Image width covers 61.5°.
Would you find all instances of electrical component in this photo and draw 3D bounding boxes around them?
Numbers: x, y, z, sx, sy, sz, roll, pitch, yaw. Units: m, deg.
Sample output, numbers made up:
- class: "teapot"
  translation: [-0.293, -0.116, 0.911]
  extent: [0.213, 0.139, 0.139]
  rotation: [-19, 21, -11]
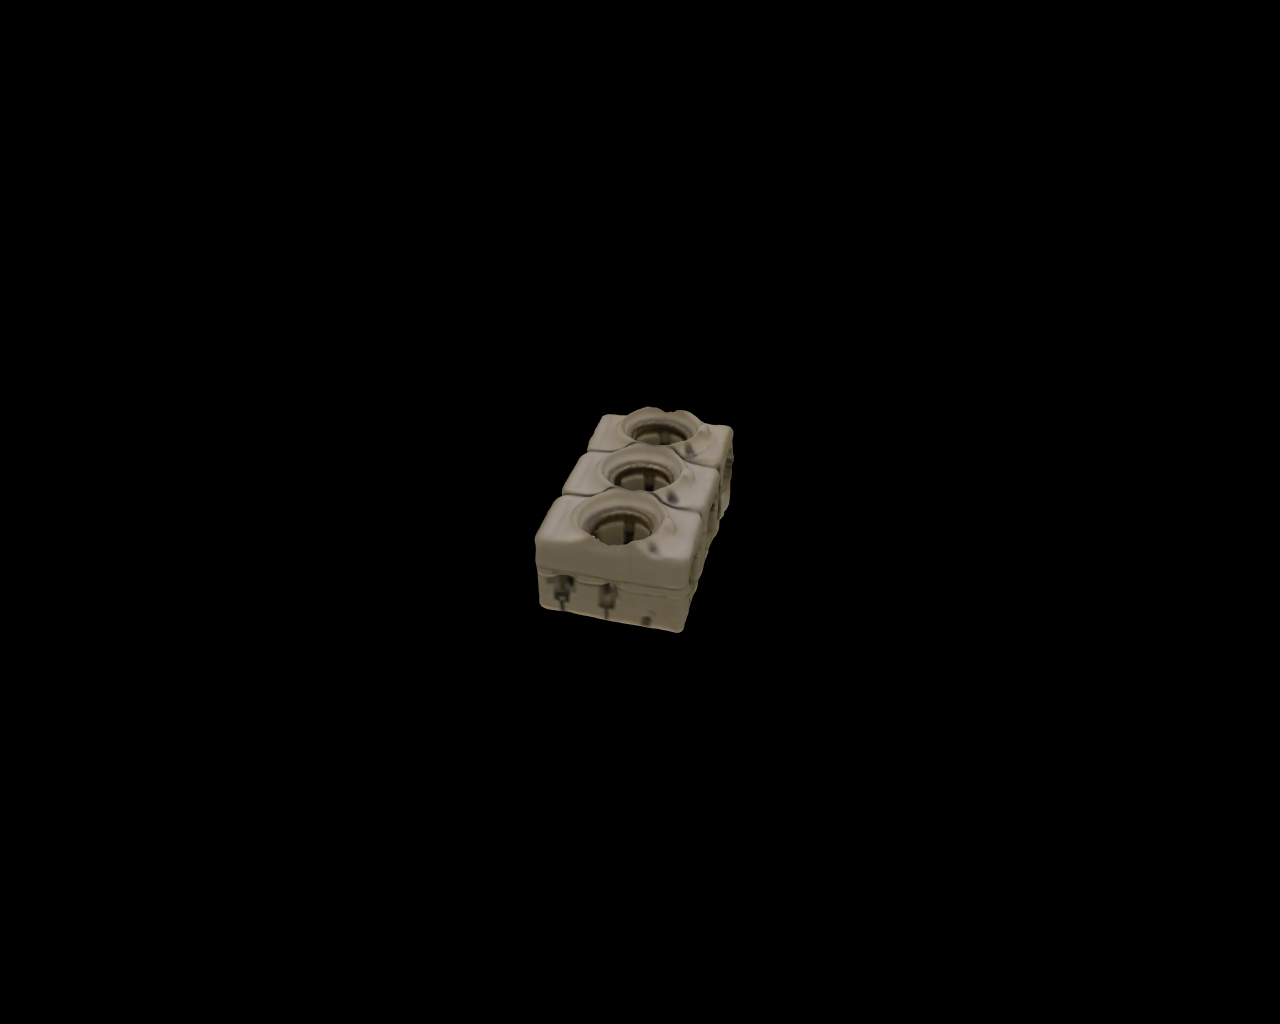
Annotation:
- class: "electrical component"
  translation: [0.001, -0.003, 0.650]
  extent: [0.089, 0.061, 0.150]
  rotation: [8, 36, 11]
